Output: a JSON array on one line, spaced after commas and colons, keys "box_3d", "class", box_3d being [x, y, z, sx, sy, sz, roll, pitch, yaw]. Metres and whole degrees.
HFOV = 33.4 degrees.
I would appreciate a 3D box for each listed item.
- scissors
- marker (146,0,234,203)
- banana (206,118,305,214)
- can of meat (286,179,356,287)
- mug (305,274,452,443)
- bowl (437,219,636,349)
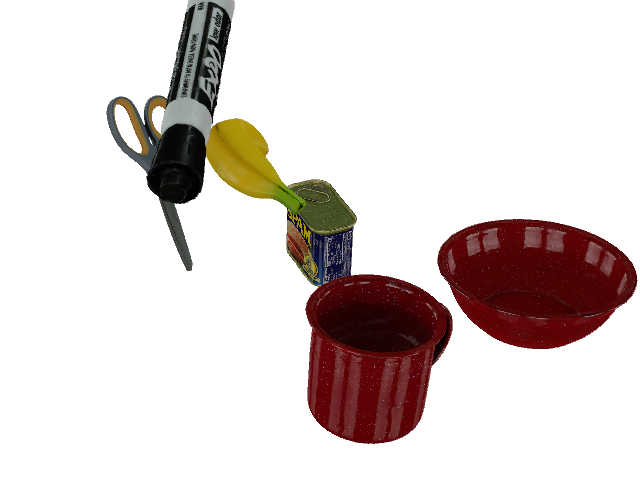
[{"box_3d": [-0.166, -0.074, 1.181, 0.016, 0.201, 0.096, -15, 20, 47], "class": "scissors"}, {"box_3d": [-0.046, -0.056, 0.393, 0.020, 0.020, 0.121, 0, 43, 2], "class": "marker"}, {"box_3d": [-0.060, -0.064, 0.829, 0.069, 0.037, 0.198, 44, 7, -20], "class": "banana"}, {"box_3d": [-0.002, -0.007, 1.218, 0.057, 0.084, 0.102, -14, 39, -20], "class": "can of meat"}, {"box_3d": [0.043, 0.078, 0.727, 0.117, 0.081, 0.093, -20, 39, -35], "class": "mug"}, {"box_3d": [0.175, 0.042, 0.885, 0.162, 0.055, 0.162, 1, 29, -1], "class": "bowl"}]
